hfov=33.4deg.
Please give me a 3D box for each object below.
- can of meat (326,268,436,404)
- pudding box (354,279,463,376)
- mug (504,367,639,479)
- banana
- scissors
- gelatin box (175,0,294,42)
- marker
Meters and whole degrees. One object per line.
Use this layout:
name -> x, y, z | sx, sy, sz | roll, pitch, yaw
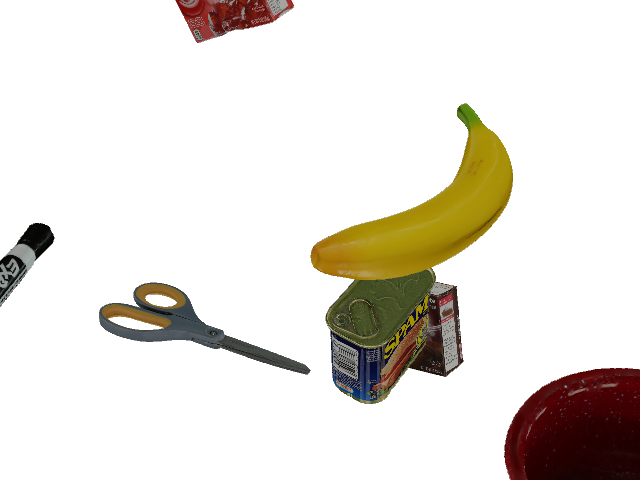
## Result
can of meat -> 0.050, 0.074, 0.886 | 0.057, 0.084, 0.102 | 26, 52, 24
pudding box -> 0.091, 0.084, 1.106 | 0.114, 0.090, 0.039 | 8, 25, 39
mug -> 0.121, 0.107, 0.376 | 0.117, 0.081, 0.093 | 5, 37, 8
banana -> 0.072, -0.020, 0.667 | 0.070, 0.037, 0.197 | 27, 43, 20
scissors -> -0.102, 0.078, 0.987 | 0.202, 0.016, 0.096 | 10, 29, 4
gelatin box -> -0.072, -0.189, 0.777 | 0.089, 0.073, 0.030 | -3, 31, 44
marker -> -0.198, 0.026, 0.658 | 0.020, 0.020, 0.121 | 0, 34, 19
